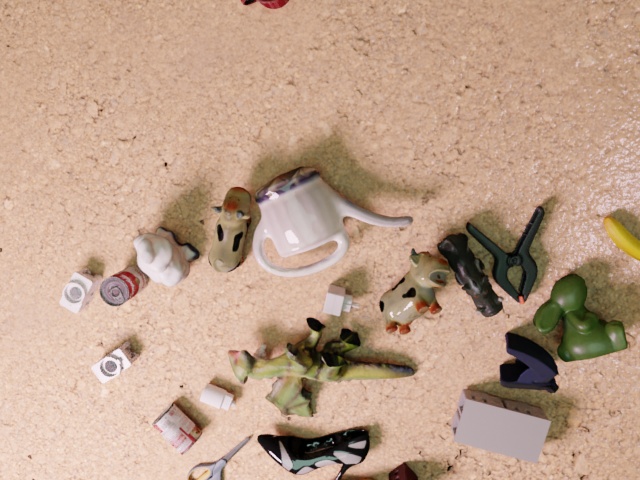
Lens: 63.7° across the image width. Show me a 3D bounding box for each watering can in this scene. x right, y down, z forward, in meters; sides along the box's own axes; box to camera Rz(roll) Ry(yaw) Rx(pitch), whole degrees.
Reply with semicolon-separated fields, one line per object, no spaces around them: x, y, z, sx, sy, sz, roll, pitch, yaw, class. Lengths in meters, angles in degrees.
0.003;-0.055;1.102;0.346;0.105;0.223;-23;96;8;watering can

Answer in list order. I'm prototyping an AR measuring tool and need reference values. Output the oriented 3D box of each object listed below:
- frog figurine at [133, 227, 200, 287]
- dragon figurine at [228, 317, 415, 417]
-0.353;0.044;1.122;0.122;0.161;0.137;-34;96;12;frog figurine
-0.012;0.317;1.178;0.409;0.125;0.238;23;120;-13;dragon figurine
